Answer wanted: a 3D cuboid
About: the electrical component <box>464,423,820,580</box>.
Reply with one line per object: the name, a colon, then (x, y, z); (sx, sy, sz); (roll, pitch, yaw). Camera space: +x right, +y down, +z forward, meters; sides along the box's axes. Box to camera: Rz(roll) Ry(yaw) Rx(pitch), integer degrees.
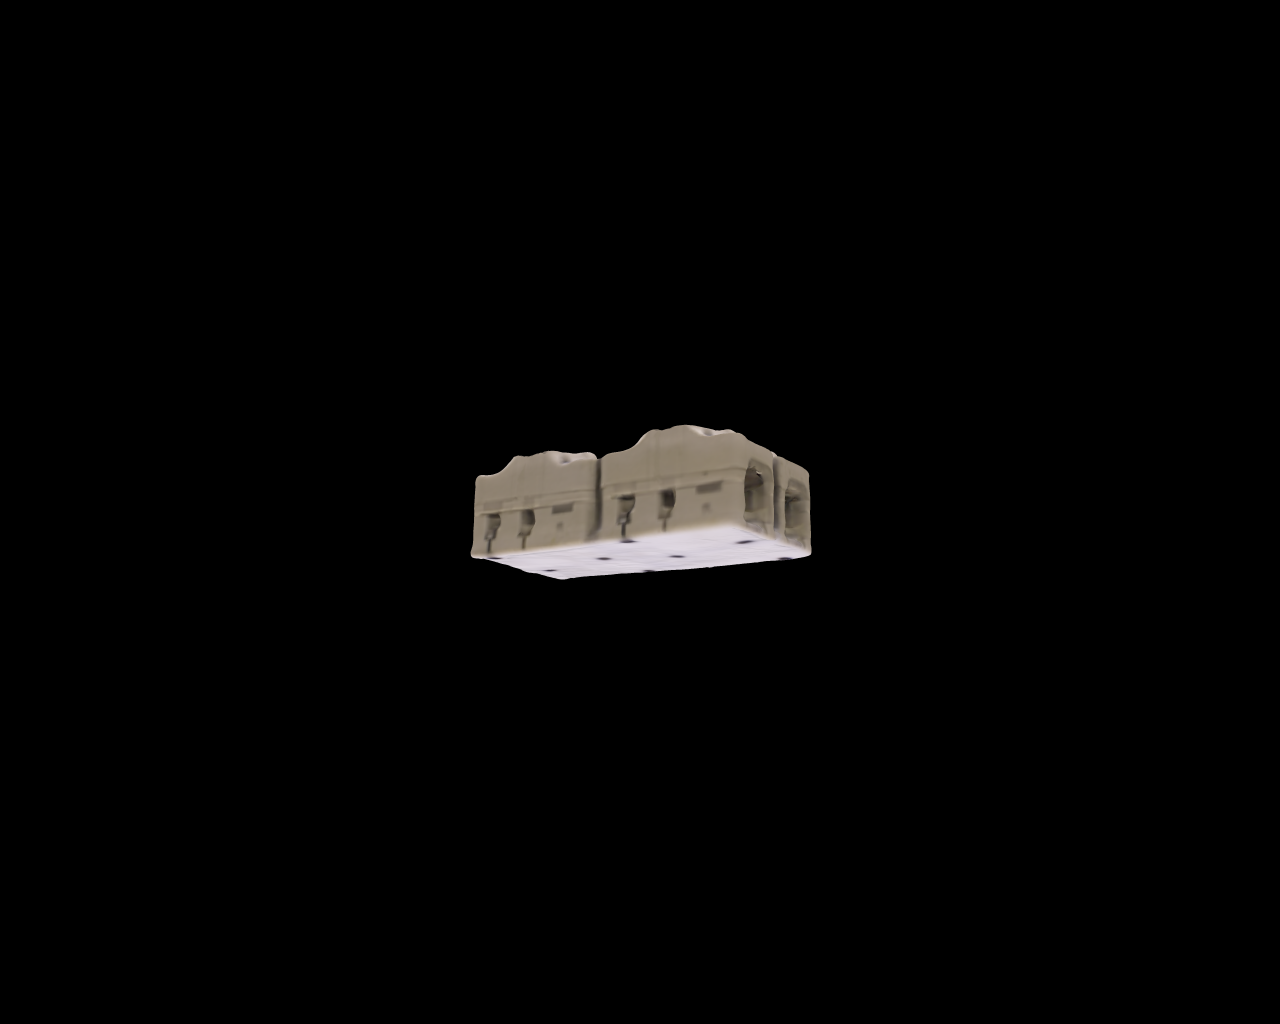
electrical component: (0.001, -0.003, 0.650); (0.186, 0.060, 0.105); (-7, -14, 30)
